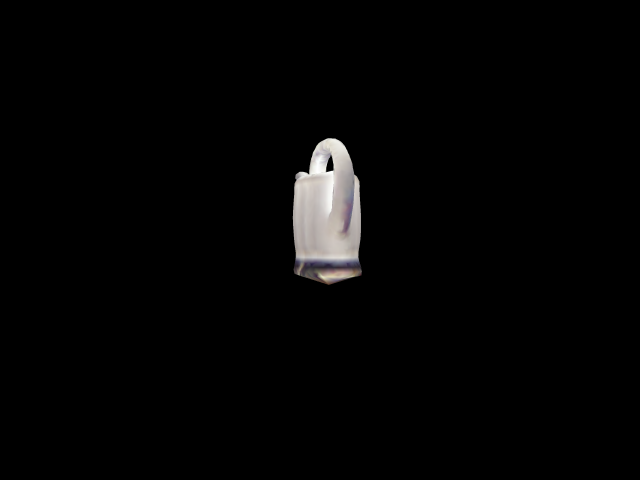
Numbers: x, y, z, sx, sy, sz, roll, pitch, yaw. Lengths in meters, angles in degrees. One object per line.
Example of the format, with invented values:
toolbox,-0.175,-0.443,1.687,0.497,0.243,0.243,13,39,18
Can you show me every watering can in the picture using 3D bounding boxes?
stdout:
watering can,0.003,-0.043,0.850,0.104,0.225,0.347,1,-2,-11
